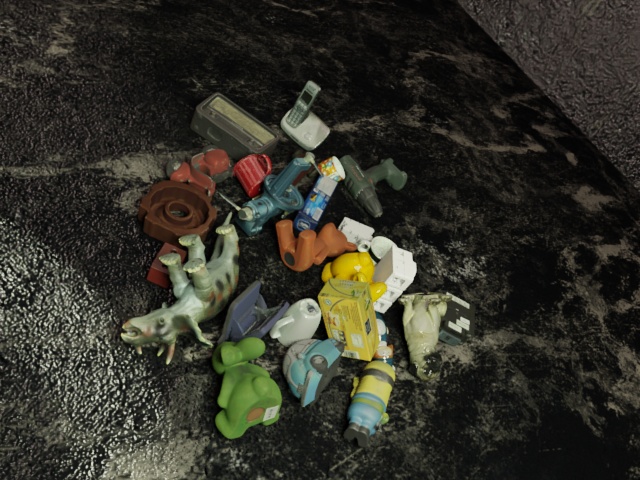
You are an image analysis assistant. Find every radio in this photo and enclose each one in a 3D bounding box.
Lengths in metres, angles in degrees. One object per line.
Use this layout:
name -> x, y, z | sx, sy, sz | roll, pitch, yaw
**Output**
radio -> -0.241, -0.305, 1.507 | 0.230, 0.073, 0.131 | 35, 42, 3

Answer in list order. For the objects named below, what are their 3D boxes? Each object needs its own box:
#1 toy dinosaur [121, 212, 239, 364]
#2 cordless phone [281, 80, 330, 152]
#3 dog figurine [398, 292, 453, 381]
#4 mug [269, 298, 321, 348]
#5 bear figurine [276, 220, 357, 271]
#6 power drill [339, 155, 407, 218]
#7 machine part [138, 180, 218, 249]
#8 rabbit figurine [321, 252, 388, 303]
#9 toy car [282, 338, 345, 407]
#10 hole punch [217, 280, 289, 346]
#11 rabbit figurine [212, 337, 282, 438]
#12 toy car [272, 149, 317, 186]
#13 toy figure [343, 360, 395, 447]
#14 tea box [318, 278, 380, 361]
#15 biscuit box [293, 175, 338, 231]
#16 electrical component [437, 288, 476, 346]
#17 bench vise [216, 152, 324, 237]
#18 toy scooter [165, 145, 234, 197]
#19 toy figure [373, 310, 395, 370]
toy dinosaur -> -0.232, 0.090, 1.105 | 0.131, 0.192, 0.405 | 2, 23, 18
cordless phone -> -0.022, -0.374, 1.622 | 0.147, 0.184, 0.089 | 43, 38, 11
dog figurine -> 0.255, 0.226, 1.292 | 0.172, 0.121, 0.190 | -6, 94, -57
mug -> -0.052, 0.173, 1.148 | 0.109, 0.107, 0.081 | -1, 51, -35
bear figurine -> -0.003, -0.001, 1.327 | 0.196, 0.131, 0.120 | -25, 38, -36
power drill -> 0.168, -0.170, 1.632 | 0.207, 0.086, 0.232 | -22, 62, -34
machine part -> -0.328, -0.058, 1.238 | 0.179, 0.056, 0.179 | 17, 43, -16
rabbit figurine -> 0.086, 0.123, 1.266 | 0.122, 0.162, 0.173 | 26, 59, -25
toy car -> -0.022, 0.251, 1.100 | 0.103, 0.109, 0.161 | 24, 30, 17
hole punch -> -0.134, 0.164, 1.099 | 0.092, 0.115, 0.142 | 31, 39, 7
rabbit figurine -> -0.157, 0.252, 0.999 | 0.121, 0.158, 0.170 | -17, 46, -30
toy car -> -0.074, -0.186, 1.511 | 0.089, 0.053, 0.202 | 46, 40, -9
toy figure -> 0.107, 0.331, 1.109 | 0.082, 0.089, 0.180 | 39, 39, -5
tea box -> 0.065, 0.171, 1.160 | 0.098, 0.169, 0.068 | 5, 34, 27
biscuit box -> -0.013, -0.097, 1.458 | 0.059, 0.062, 0.203 | 30, 43, -4
electrical component -> 0.339, 0.205, 1.391 | 0.115, 0.058, 0.134 | 28, 42, -2
bench vise -> -0.103, -0.120, 1.307 | 0.129, 0.240, 0.223 | 53, 28, 19
toy scooter -> -0.282, -0.166, 1.345 | 0.135, 0.075, 0.184 | 40, 44, 20
toy figure -> 0.133, 0.238, 1.240 | 0.064, 0.057, 0.154 | -18, 55, 3
